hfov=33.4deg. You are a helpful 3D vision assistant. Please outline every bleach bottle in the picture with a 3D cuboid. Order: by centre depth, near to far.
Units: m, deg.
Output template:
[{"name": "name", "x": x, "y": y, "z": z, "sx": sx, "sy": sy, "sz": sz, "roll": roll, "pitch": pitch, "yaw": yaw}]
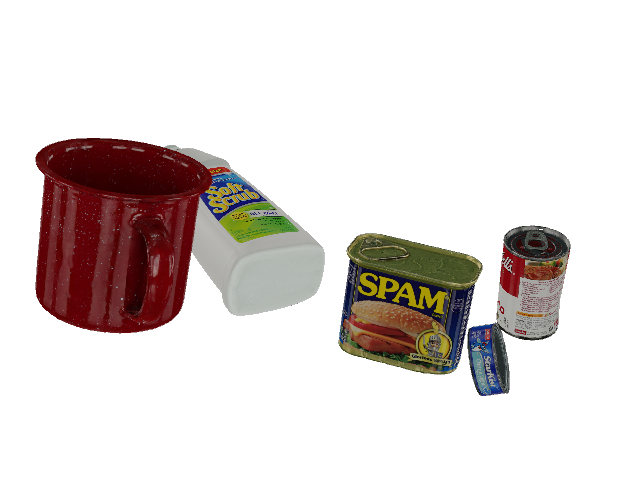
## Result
[{"name": "bleach bottle", "x": -0.100, "y": -0.025, "z": 1.020, "sx": 0.102, "sy": 0.068, "sz": 0.251, "roll": -10, "pitch": 34, "yaw": -31}]

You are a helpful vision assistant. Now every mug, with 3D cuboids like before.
[{"name": "mug", "x": -0.104, "y": 0.002, "z": 0.569, "sx": 0.093, "sy": 0.081, "sz": 0.117, "roll": -3, "pitch": 25, "yaw": -32}]

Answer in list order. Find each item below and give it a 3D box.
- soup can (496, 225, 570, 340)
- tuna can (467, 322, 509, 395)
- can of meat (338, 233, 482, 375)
[{"name": "soup can", "x": 0.222, "y": 0.045, "z": 1.118, "sx": 0.068, "sy": 0.102, "sz": 0.068, "roll": 0, "pitch": 31, "yaw": 0}, {"name": "tuna can", "x": 0.203, "y": 0.144, "z": 1.286, "sx": 0.034, "sy": 0.086, "sz": 0.086, "roll": -10, "pitch": -3, "yaw": 17}, {"name": "can of meat", "x": 0.067, "y": 0.050, "z": 0.829, "sx": 0.102, "sy": 0.084, "sz": 0.057, "roll": 14, "pitch": 25, "yaw": 14}]
